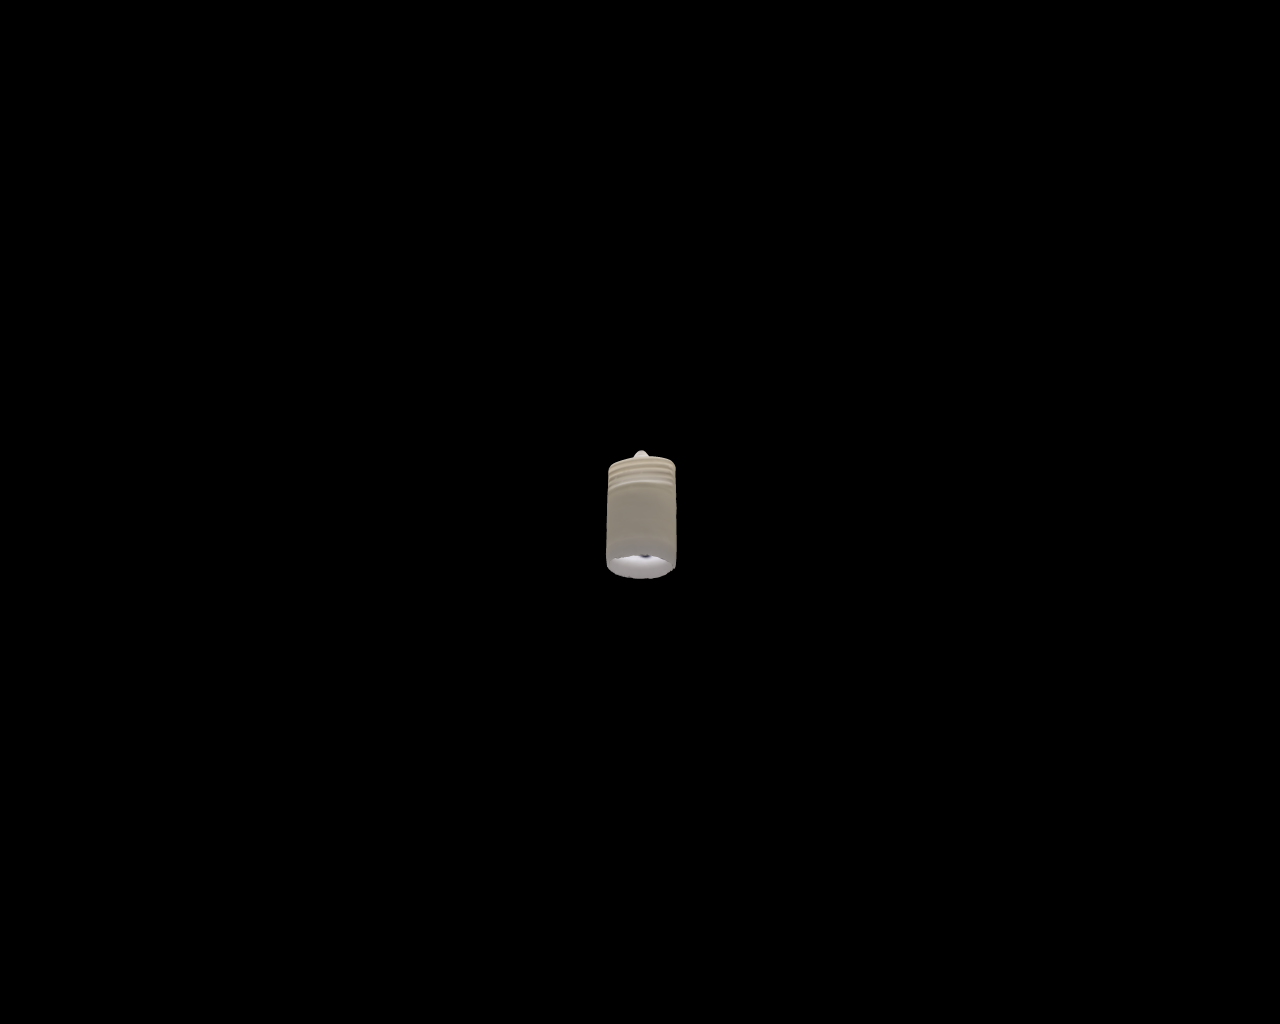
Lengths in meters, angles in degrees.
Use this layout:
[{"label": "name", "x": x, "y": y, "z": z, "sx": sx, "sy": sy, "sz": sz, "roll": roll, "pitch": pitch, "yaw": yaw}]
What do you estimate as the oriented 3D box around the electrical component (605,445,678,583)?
[{"label": "electrical component", "x": 0.001, "y": -0.003, "z": 0.650, "sx": 0.043, "sy": 0.081, "sz": 0.043, "roll": 0, "pitch": -24, "yaw": 0}]
